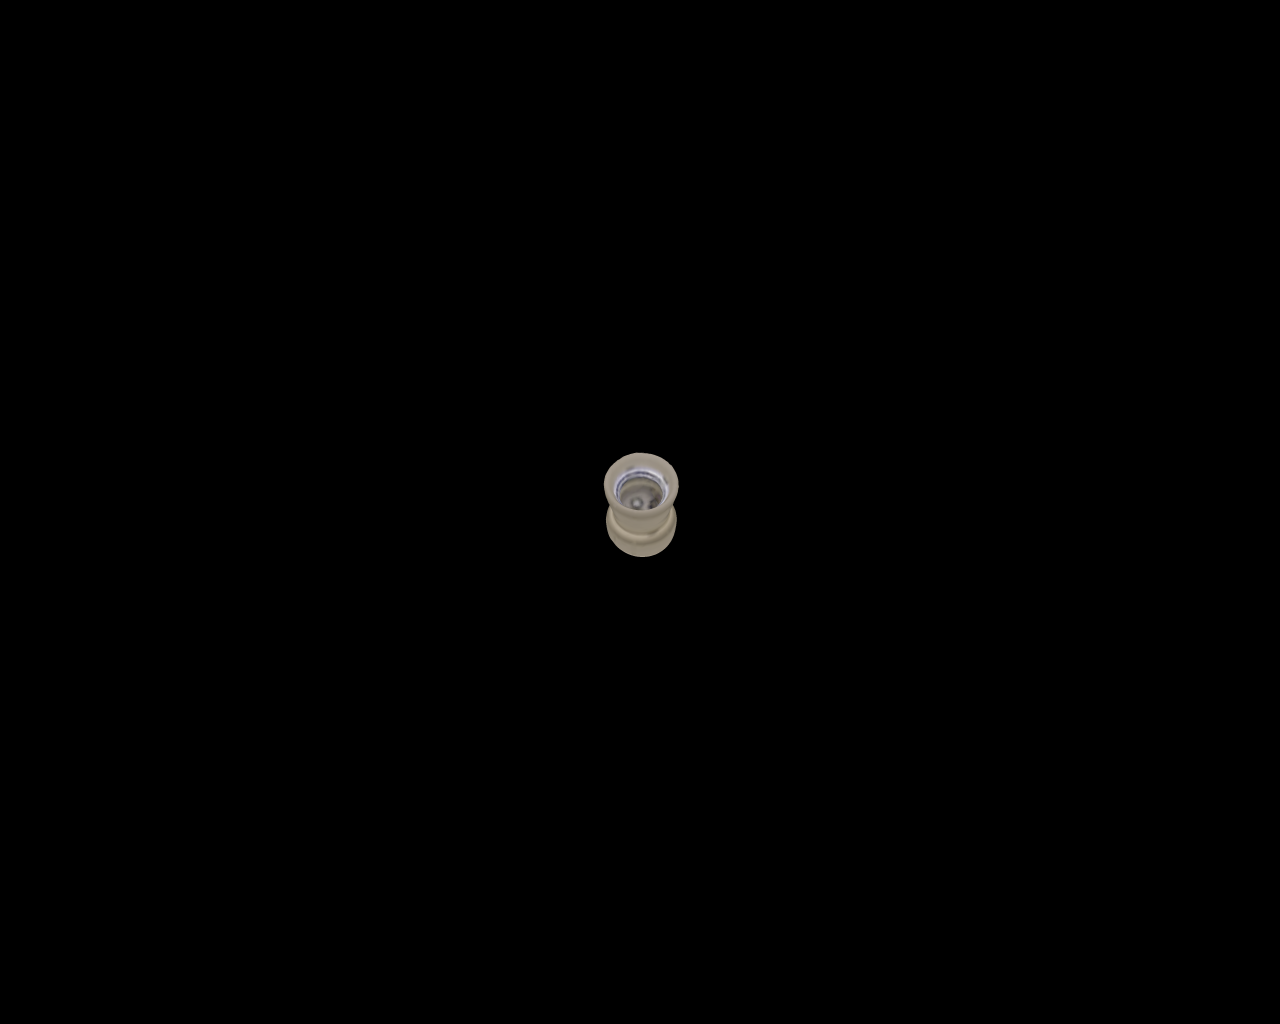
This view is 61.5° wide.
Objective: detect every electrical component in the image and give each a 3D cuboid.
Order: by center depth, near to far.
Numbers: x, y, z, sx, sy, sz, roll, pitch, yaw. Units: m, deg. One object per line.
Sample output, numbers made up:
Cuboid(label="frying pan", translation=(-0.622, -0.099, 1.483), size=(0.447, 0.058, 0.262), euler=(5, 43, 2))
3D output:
Cuboid(label="electrical component", translation=(0.001, -0.003, 0.650), size=(0.045, 0.045, 0.055), euler=(0, -34, 0))
